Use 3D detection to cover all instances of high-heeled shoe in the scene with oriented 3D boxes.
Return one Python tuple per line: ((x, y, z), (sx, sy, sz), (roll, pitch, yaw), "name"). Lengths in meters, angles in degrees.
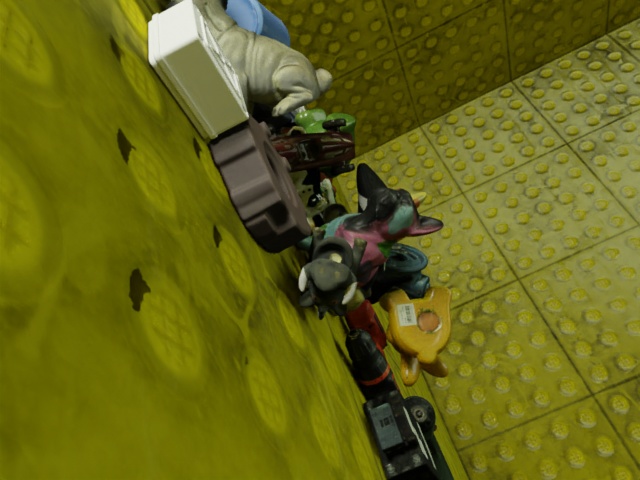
((0.069, -0.003, 0.944), (0.086, 0.145, 0.248), (-34, 107, -56), "high-heeled shoe")

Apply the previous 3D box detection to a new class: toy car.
((-0.003, -0.086, 1.151), (0.202, 0.073, 0.056), (-98, 162, -69), "toy car")
((-0.018, -0.132, 0.800), (0.053, 0.202, 0.089), (-7, -84, 54), "toy car")

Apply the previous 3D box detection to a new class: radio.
((-0.113, -0.247, 0.913), (0.131, 0.073, 0.229), (63, 5, -8), "radio")

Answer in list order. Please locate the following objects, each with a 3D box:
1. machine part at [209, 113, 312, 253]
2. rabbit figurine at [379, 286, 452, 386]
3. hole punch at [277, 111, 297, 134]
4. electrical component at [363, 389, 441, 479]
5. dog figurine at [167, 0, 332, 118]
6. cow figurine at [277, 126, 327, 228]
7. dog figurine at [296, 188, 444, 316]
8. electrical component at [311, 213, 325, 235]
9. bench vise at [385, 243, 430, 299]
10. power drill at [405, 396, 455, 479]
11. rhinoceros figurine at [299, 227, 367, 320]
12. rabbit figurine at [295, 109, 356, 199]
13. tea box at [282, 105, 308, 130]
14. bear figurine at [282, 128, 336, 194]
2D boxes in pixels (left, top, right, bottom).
((-0.068, -0.068, 0.651), (0.179, 0.056, 0.179), (63, 8, -16), "machine part")
((0.171, 0.165, 0.940), (0.173, 0.122, 0.162), (116, -41, -73), "rabbit figurine")
((-0.082, -0.243, 1.119), (0.115, 0.092, 0.142), (52, 10, -2), "hole punch")
((0.112, 0.278, 0.746), (0.134, 0.058, 0.115), (58, 7, -43), "electrical component")
((-0.091, -0.257, 0.713), (0.121, 0.172, 0.190), (-131, -160, -71), "dog figurine")
((-0.030, -0.095, 0.870), (0.167, 0.098, 0.068), (62, 1, -21), "cow figurine")
((0.082, 0.011, 0.830), (0.109, 0.219, 0.191), (-104, 166, -46), "dog figurine")
((-0.002, -0.003, 0.956), (0.119, 0.048, 0.075), (66, 7, 5), "electrical component")
((0.122, 0.014, 1.064), (0.129, 0.224, 0.240), (-22, 128, -47), "bench vise")
((0.191, 0.369, 0.922), (0.207, 0.086, 0.232), (60, -4, 12), "power drill")
((0.009, 0.045, 0.677), (0.190, 0.073, 0.112), (97, 12, -78), "rhinoceros figurine")
((-0.031, -0.145, 0.967), (0.121, 0.170, 0.158), (29, -47, 33), "rabbit figurine")
((-0.070, -0.288, 1.294), (0.169, 0.098, 0.068), (27, 39, -82), "tea box")
((-0.025, -0.178, 1.280), (0.120, 0.132, 0.195), (31, -43, 24), "bear figurine")
